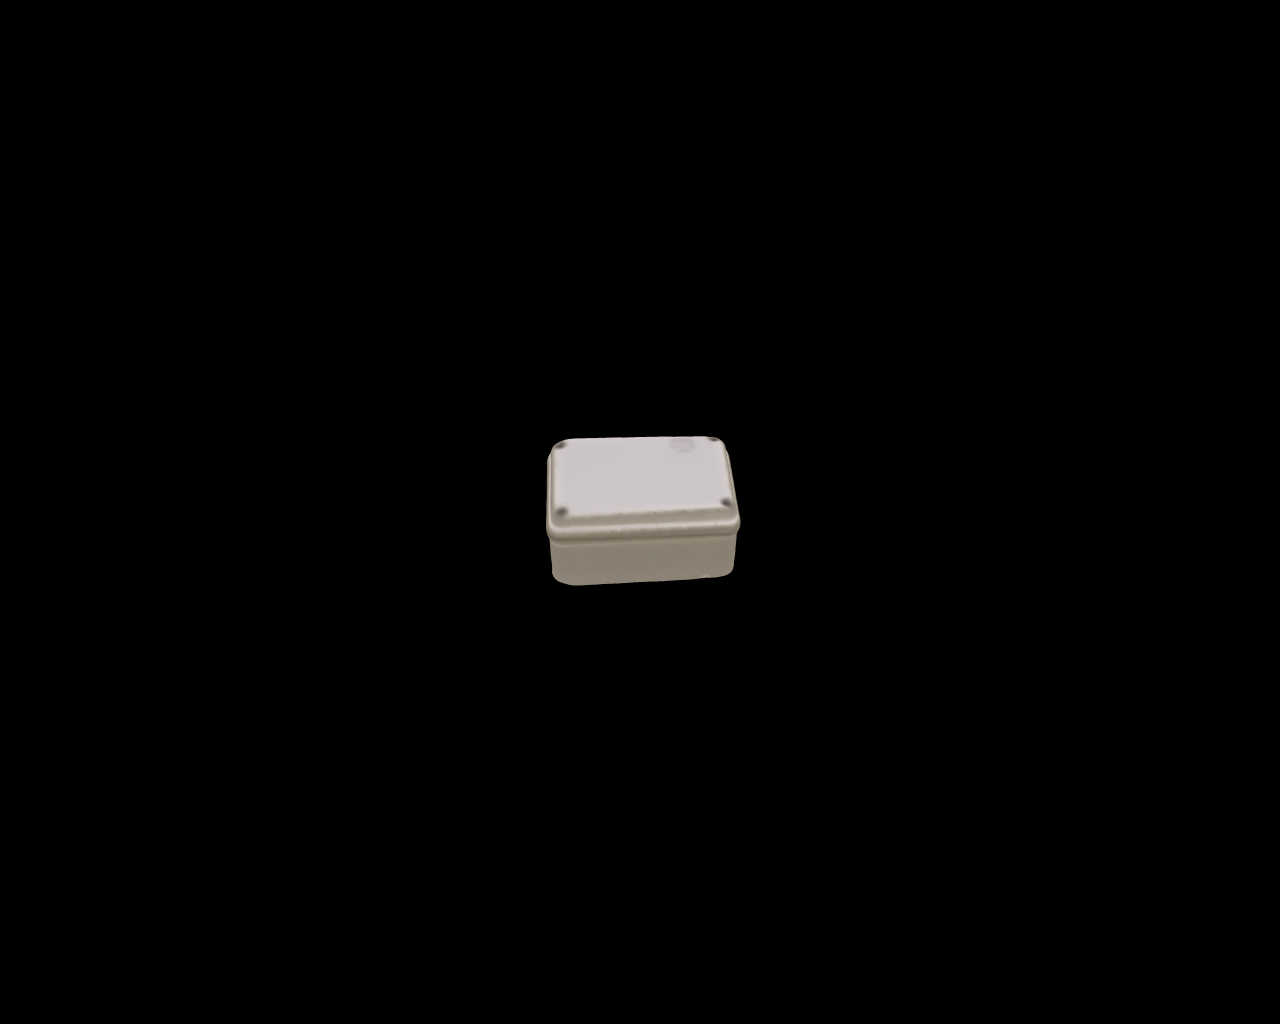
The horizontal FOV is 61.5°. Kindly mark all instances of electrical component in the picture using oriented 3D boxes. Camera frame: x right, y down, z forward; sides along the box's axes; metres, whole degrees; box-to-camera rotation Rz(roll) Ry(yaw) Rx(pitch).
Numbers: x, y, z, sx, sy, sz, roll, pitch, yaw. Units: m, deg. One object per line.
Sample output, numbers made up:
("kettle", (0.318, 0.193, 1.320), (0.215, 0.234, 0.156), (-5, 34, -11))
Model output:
("electrical component", (0.001, -0.003, 0.650), (0.113, 0.057, 0.078), (-2, 43, -2))
